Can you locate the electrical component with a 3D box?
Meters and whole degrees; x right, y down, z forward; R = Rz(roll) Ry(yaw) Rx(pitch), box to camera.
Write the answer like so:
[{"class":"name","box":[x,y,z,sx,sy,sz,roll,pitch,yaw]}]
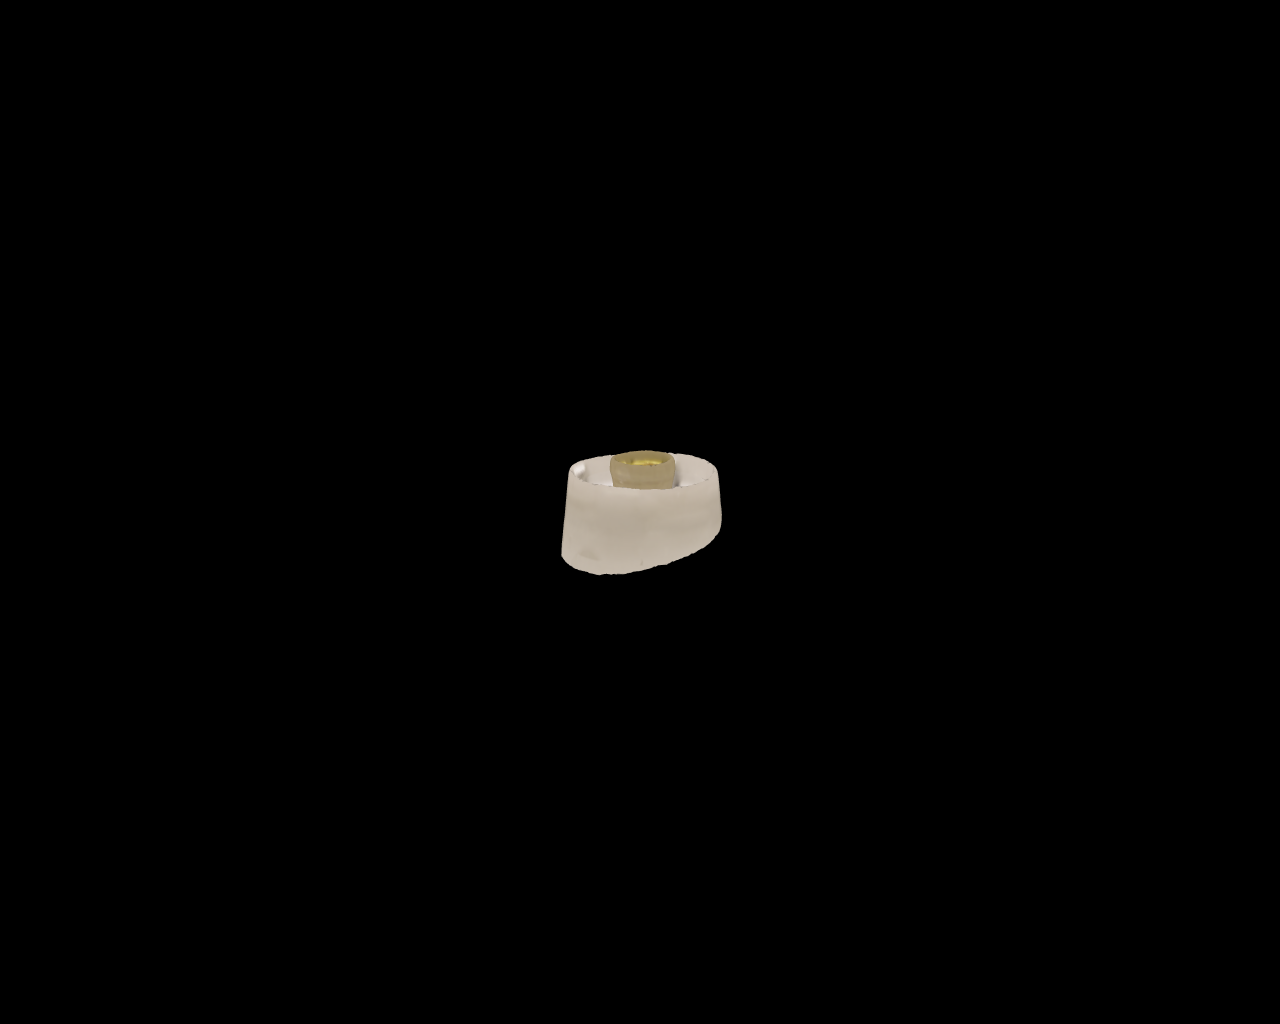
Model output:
[{"class":"electrical component","box":[0.001,-0.003,0.650,0.099,0.064,0.099,0,17,0]}]
